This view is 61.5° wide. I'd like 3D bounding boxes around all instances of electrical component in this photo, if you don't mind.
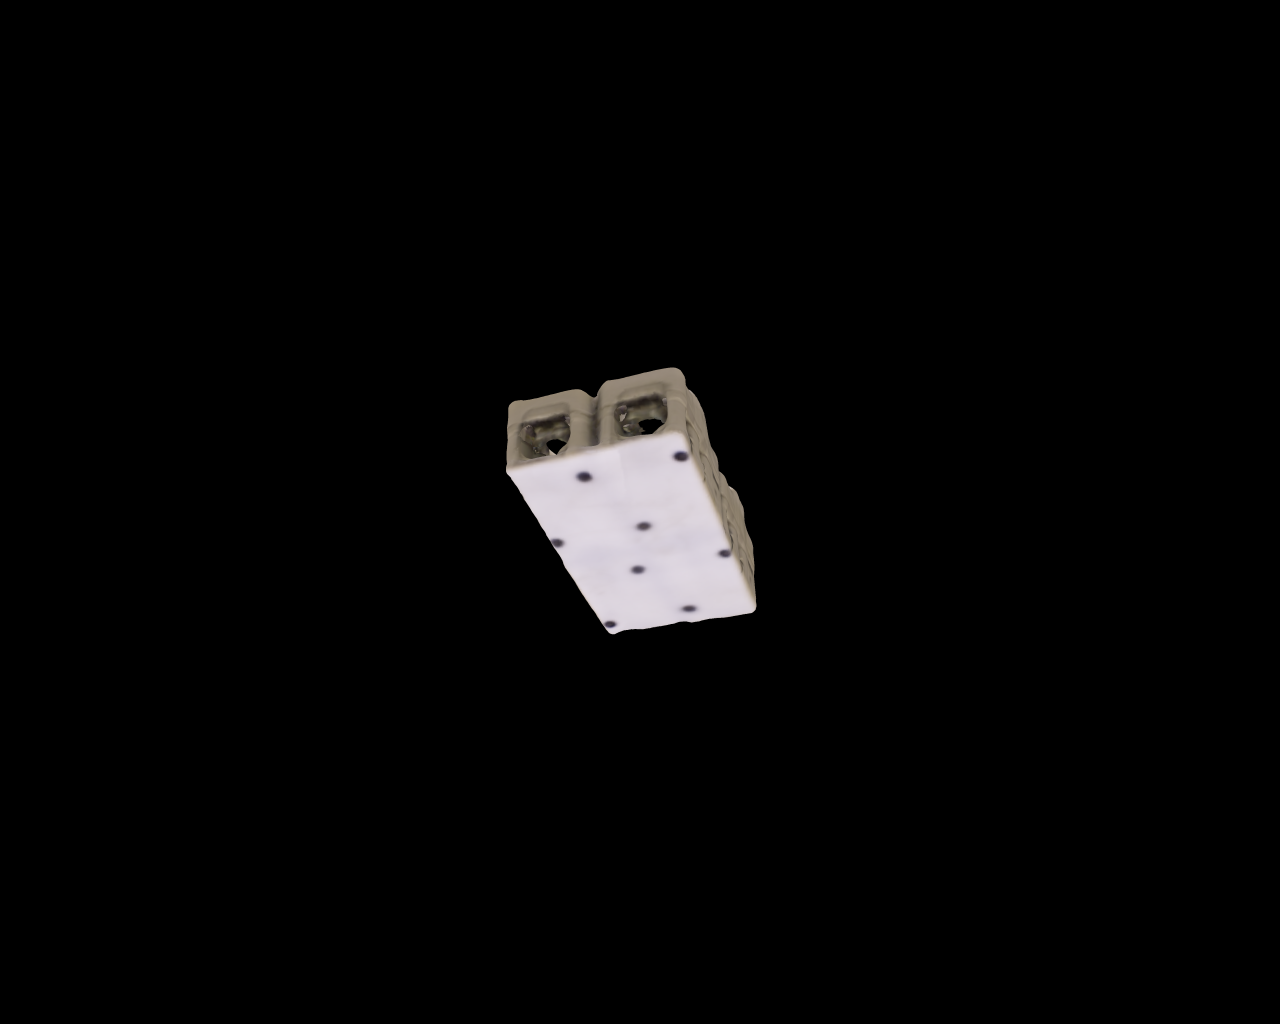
[{"bbox_3d":[0.001,-0.003,0.650,0.105,0.060,0.186,-11,-39,14],"label":"electrical component"}]
